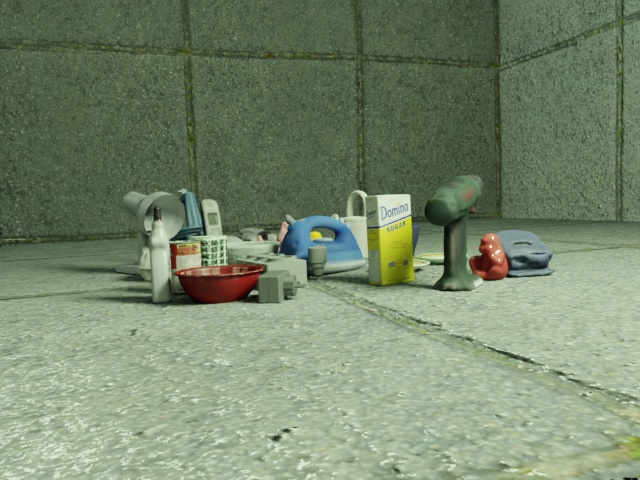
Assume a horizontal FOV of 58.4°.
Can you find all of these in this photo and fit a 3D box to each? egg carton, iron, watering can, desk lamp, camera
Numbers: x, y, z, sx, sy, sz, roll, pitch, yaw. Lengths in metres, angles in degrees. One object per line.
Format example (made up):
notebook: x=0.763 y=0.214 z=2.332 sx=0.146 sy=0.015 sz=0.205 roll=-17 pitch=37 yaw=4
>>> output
egg carton: x=-0.350 y=0.057 z=1.354 sx=0.150 sy=0.069 sz=0.107 roll=-3 pitch=4 yaw=-6
iron: x=0.013 y=0.005 z=1.368 sx=0.259 sy=0.141 sz=0.118 roll=-6 pitch=5 yaw=-41
watering can: x=0.107 y=-0.046 z=1.654 sx=0.100 sy=0.194 sz=0.173 roll=1 pitch=5 yaw=36
desk lamp: x=-0.446 y=-0.020 z=1.479 sx=0.202 sy=0.213 sz=0.118 roll=1 pitch=5 yaw=40
camera: x=-0.203 y=0.015 z=1.645 sx=0.136 sy=0.101 sz=0.144 roll=0 pitch=5 yaw=28

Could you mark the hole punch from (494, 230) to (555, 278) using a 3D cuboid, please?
hole punch: x=0.418 y=0.026 z=1.186 sx=0.109 sy=0.091 sz=0.101 roll=-3 pitch=4 yaw=-11

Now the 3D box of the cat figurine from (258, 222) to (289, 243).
cat figurine: x=-0.105 y=0.011 z=1.519 sx=0.128 sy=0.118 sz=0.067 roll=-2 pitch=4 yaw=-1

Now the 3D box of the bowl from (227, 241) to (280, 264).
bowl: x=-0.180 y=0.044 z=1.394 sx=0.167 sy=0.075 sz=0.167 roll=-2 pitch=4 yaw=0

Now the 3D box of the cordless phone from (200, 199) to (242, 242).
cordless phone: x=-0.252 y=-0.015 z=1.498 sx=0.093 sy=0.185 sz=0.148 roll=1 pitch=5 yaw=36

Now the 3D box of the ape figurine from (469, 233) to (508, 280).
ape figurine: x=0.336 y=0.033 z=1.137 sx=0.076 sy=0.092 sz=0.077 roll=-3 pitch=4 yaw=-12

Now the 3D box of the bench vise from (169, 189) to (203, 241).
bench vise: x=-0.345 y=-0.038 z=1.621 sx=0.206 sy=0.220 sz=0.122 roll=0 pitch=5 yaw=34

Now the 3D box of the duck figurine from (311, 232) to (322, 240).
duck figurine: x=-0.015 y=0.021 z=1.550 sx=0.077 sy=0.086 sz=0.104 roll=-2 pitch=4 yaw=5

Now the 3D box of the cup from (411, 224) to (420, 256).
cup: x=0.219 y=0.005 z=1.578 sx=0.117 sy=0.095 sz=0.092 roll=1 pitch=5 yaw=39

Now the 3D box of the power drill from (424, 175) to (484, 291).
power drill: x=0.257 y=-0.017 z=1.061 sx=0.075 sy=0.208 sz=0.230 roll=0 pitch=5 yaw=30

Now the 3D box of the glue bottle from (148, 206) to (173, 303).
glue bottle: x=-0.292 y=0.024 z=1.041 sx=0.037 sy=0.173 sz=0.078 roll=-3 pitch=4 yaw=-14
